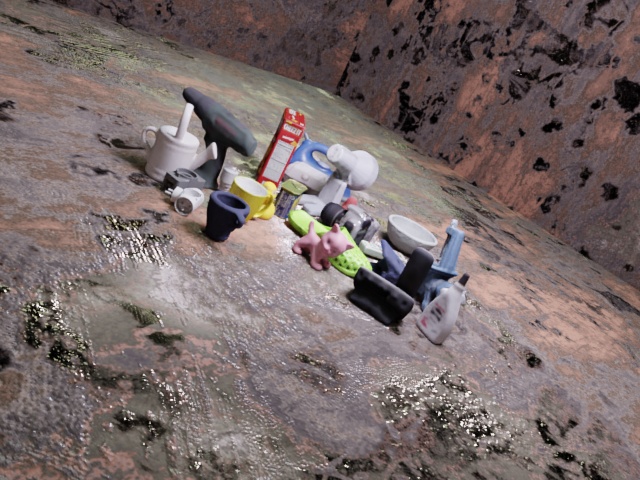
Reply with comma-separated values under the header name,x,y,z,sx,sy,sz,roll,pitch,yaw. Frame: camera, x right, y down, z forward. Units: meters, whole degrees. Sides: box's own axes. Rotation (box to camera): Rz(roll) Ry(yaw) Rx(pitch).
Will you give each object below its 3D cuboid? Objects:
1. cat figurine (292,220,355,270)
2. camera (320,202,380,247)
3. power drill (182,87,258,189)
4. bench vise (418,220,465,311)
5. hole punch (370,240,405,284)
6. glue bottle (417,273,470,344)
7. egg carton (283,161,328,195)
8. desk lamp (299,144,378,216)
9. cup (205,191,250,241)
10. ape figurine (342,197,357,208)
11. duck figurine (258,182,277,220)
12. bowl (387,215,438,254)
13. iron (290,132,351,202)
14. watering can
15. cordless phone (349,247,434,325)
name,x,y,z,sx,sy,sz,roll,pitch,yaw
cat figurine,0.012,0.005,1.351,0.127,0.117,0.067,38,23,26
camera,0.080,-0.056,1.600,0.136,0.101,0.144,38,23,25
power drill,-0.282,-0.249,1.460,0.229,0.208,0.076,29,21,5
bench vise,0.317,0.073,1.418,0.122,0.219,0.206,6,29,-44
hole punch,0.181,0.063,1.458,0.101,0.091,0.108,24,21,-8
glue bottle,0.284,0.144,1.275,0.037,0.173,0.078,8,28,-41
egg carton,-0.042,-0.192,1.813,0.150,0.069,0.107,29,21,5
desk lamp,0.053,-0.176,1.689,0.204,0.213,0.117,2,32,-49
cup,-0.201,-0.038,1.226,0.092,0.095,0.117,8,28,-41
ape figurine,0.082,-0.084,1.680,0.078,0.092,0.076,23,21,-12
duck figurine,-0.142,-0.112,1.481,0.078,0.086,0.104,20,22,-19
bowl,0.267,-0.004,1.742,0.167,0.074,0.167,24,21,-9
iron,0.017,-0.243,1.904,0.258,0.141,0.119,30,21,7
watering can,-0.336,-0.235,1.383,0.173,0.194,0.100,12,25,-34
cordless phone,0.161,0.078,1.264,0.147,0.185,0.094,32,21,12
